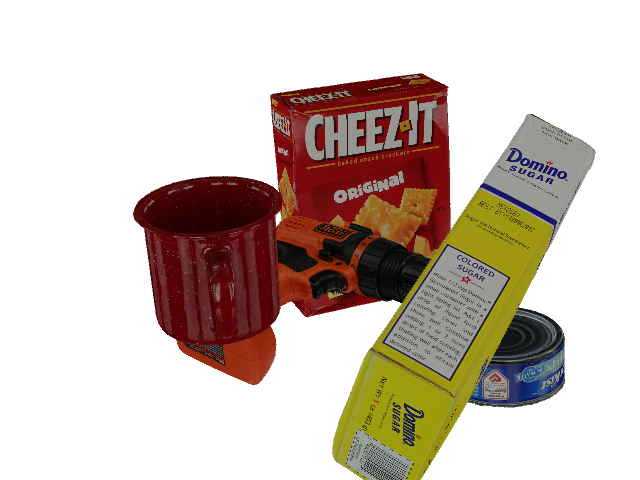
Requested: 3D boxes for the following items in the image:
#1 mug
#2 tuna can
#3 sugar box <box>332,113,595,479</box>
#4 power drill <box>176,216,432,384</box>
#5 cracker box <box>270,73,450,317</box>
[{"bbox_3d":[-0.065,0.019,0.669,0.093,0.081,0.117,-8,26,-11],"label":"mug"},{"bbox_3d":[0.121,0.076,0.717,0.086,0.034,0.086,-4,22,1],"label":"tuna can"},{"bbox_3d":[0.070,0.028,0.499,0.048,0.093,0.176,31,51,13],"label":"sugar box"},{"bbox_3d":[-0.012,0.045,0.860,0.185,0.057,0.187,16,32,41],"label":"power drill"},{"bbox_3d":[0.044,-0.045,1.055,0.164,0.214,0.072,-10,22,-17],"label":"cracker box"}]
